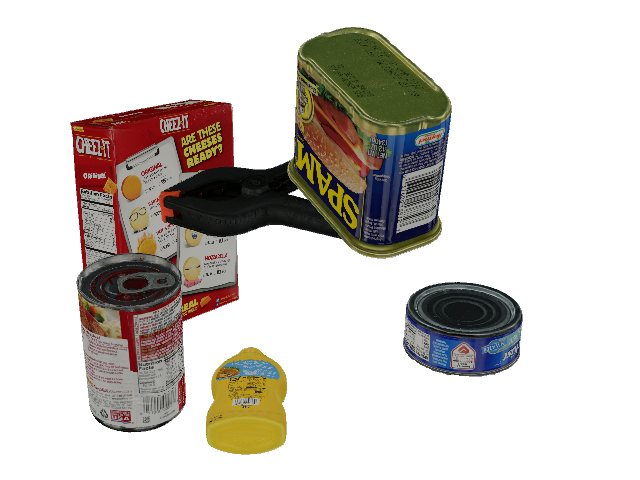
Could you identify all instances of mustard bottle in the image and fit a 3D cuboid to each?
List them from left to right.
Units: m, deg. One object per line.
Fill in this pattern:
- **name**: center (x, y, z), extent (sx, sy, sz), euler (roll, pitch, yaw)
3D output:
- **mustard bottle**: center (-0.091, 0.191, 1.348), extent (0.096, 0.058, 0.191), euler (-2, 26, 0)

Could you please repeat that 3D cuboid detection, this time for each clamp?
- **clamp**: center (-0.049, -0.042, 0.910), extent (0.171, 0.039, 0.120), euler (2, 32, -1)

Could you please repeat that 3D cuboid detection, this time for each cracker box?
- **cracker box**: center (-0.162, -0.024, 1.072), extent (0.072, 0.214, 0.163), euler (10, 20, 37)

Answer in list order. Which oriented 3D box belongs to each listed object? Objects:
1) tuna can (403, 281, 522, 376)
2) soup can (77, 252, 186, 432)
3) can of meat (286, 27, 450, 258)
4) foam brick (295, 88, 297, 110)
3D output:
- **tuna can**: center (0.104, 0.063, 0.779), extent (0.086, 0.034, 0.086), euler (1, 24, -1)
- **soup can**: center (-0.125, 0.069, 0.717), extent (0.068, 0.102, 0.068), euler (1, 29, -1)
- **can of meat**: center (0.025, -0.055, 0.577), extent (0.057, 0.084, 0.102), euler (-18, 45, -23)
- **foam brick**: center (0.019, -0.127, 1.083), extent (0.078, 0.051, 0.053), euler (-3, 13, -20)
